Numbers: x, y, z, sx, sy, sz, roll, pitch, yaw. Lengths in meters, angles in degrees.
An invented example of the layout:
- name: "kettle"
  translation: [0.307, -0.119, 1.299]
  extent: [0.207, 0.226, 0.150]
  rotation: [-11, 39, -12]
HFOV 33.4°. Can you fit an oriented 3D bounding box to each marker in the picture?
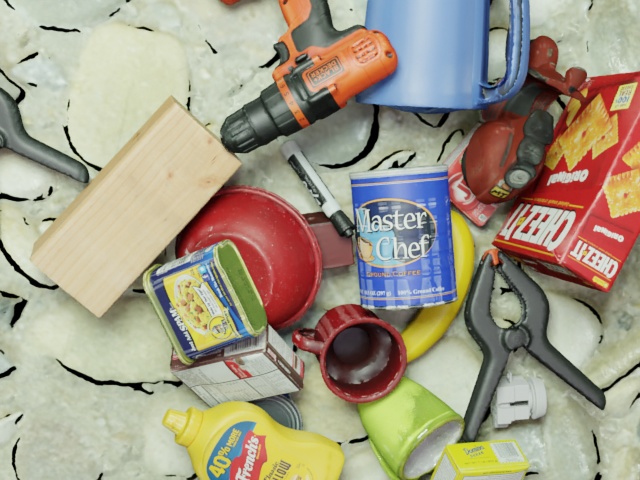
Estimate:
- name: "marker"
  translation: [-0.001, -0.051, 1.093]
  extent: [0.020, 0.020, 0.121]
  rotation: [-34, 72, -2]

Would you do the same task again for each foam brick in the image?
- name: "foam brick"
  translation: [-0.007, 0.001, 1.119]
  extent: [0.078, 0.053, 0.051]
  rotation: [-8, 104, -10]

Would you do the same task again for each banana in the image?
- name: "banana"
  translation: [0.127, 0.052, 1.168]
  extent: [0.070, 0.037, 0.198]
  rotation: [15, 97, 9]

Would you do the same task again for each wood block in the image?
- name: "wood block"
  translation: [-0.183, -0.036, 1.058]
  extent: [0.090, 0.091, 0.206]
  rotation: [42, 92, -16]

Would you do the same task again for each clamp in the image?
- name: "clamp"
  translation: [-0.324, -0.086, 1.046]
  extent: [0.120, 0.039, 0.171]
  rotation: [-42, 100, -5]
- name: "clamp"
  translation: [0.223, 0.111, 1.171]
  extent: [0.164, 0.036, 0.210]
  rotation: [-7, 88, -5]

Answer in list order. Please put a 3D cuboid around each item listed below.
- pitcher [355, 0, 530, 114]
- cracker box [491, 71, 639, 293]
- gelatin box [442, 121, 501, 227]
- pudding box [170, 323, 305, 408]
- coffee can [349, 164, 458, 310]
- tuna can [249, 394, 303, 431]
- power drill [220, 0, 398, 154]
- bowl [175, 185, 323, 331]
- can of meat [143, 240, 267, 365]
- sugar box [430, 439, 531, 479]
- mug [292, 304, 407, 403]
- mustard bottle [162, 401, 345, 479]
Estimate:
- name: "pitcher"
  translation: [0.117, -0.245, 1.047]
  extent: [0.149, 0.145, 0.243]
  rotation: [1, 99, -13]
- name: "cracker box"
  translation: [0.279, -0.065, 1.090]
  extent: [0.072, 0.164, 0.213]
  rotation: [29, 88, -15]
- name: "gelatin box"
  translation: [0.173, -0.071, 1.150]
  extent: [0.073, 0.030, 0.089]
  rotation: [40, 92, -15]
- name: "pudding box"
  translation: [-0.085, 0.131, 1.100]
  extent: [0.114, 0.039, 0.090]
  rotation: [-14, 141, 22]
- name: "coffee can"
  translation: [0.086, -0.004, 1.099]
  extent: [0.102, 0.103, 0.140]
  rotation: [-5, 94, -10]
- name: "tuna can"
  translation: [-0.063, 0.200, 1.162]
  extent: [0.086, 0.034, 0.086]
  rotation: [-2, 103, -10]
- name: "power drill"
  translation: [-0.041, -0.193, 1.020]
  extent: [0.184, 0.057, 0.188]
  rotation: [-28, 74, 5]
- name: "bowl"
  translation: [-0.082, 0.029, 1.076]
  extent: [0.162, 0.055, 0.162]
  rotation: [5, 109, 16]
- name: "can of meat"
  translation: [-0.109, 0.059, 1.032]
  extent: [0.084, 0.057, 0.102]
  rotation: [-22, 100, 20]
- name: "sugar box"
  translation: [0.157, 0.298, 1.182]
  extent: [0.093, 0.048, 0.176]
  rotation: [2, 129, -24]
- name: "mug"
  translation: [0.026, 0.114, 1.136]
  extent: [0.117, 0.081, 0.093]
  rotation: [10, 100, -13]
- name: "mustard bottle"
  translation: [-0.076, 0.223, 1.115]
  extent: [0.191, 0.058, 0.096]
  rotation: [27, 98, -15]
